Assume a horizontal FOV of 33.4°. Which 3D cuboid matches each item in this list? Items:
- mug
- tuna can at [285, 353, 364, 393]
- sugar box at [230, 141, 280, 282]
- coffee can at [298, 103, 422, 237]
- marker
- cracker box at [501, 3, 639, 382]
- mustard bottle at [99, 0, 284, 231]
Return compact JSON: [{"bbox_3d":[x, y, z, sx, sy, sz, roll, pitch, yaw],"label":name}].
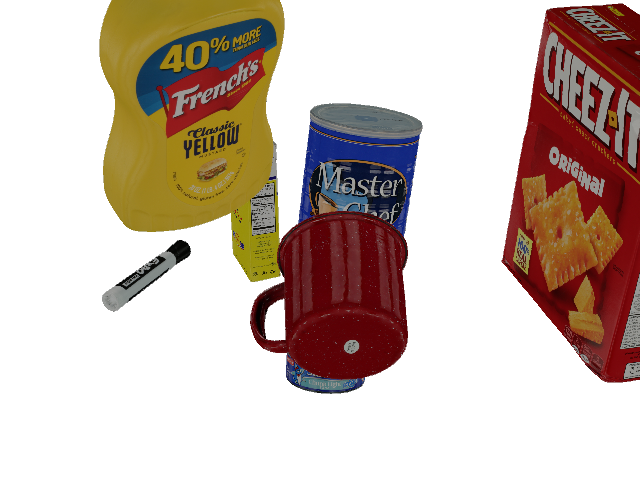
[{"bbox_3d":[0.005,0.044,0.730,0.117,0.081,0.093,-16,-44,15],"label":"mug"},{"bbox_3d":[0.006,0.132,1.130,0.086,0.034,0.086,3,14,-1],"label":"tuna can"},{"bbox_3d":[-0.083,-0.048,1.312,0.048,0.176,0.093,-11,26,-16],"label":"sugar box"},{"bbox_3d":[0.033,-0.047,0.985,0.103,0.140,0.103,6,19,-2],"label":"coffee can"},{"bbox_3d":[-0.157,0.030,0.985,0.020,0.020,0.120,0,24,30],"label":"marker"},{"bbox_3d":[0.201,-0.034,0.741,0.072,0.214,0.164,-7,34,-16],"label":"cracker box"},{"bbox_3d":[-0.066,-0.092,0.552,0.096,0.192,0.058,-19,53,-24],"label":"mustard bottle"}]
